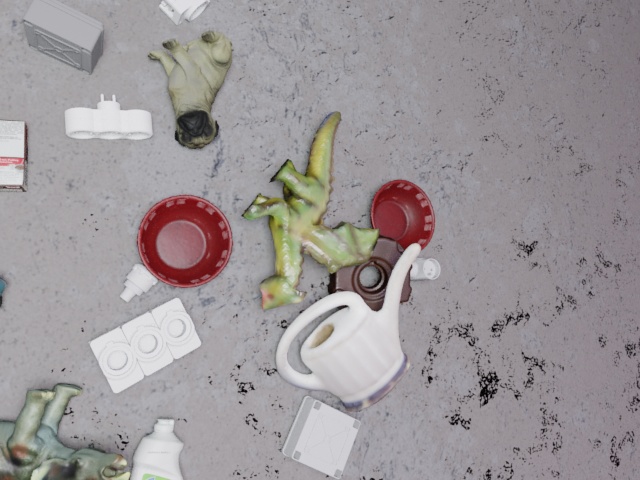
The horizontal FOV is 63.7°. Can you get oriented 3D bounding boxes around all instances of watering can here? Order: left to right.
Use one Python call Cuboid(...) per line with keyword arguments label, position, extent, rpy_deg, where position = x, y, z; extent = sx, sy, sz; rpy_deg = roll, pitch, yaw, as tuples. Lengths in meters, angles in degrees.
Cuboid(label="watering can", position=(0.088, 0.176, 0.946), extent=(0.346, 0.105, 0.222), rpy_deg=(-36, 108, 6))

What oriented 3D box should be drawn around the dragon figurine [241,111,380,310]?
Cuboid(label="dragon figurine", position=(0.003, -0.049, 0.970), extent=(0.242, 0.120, 0.416), rpy_deg=(40, 68, -3))
